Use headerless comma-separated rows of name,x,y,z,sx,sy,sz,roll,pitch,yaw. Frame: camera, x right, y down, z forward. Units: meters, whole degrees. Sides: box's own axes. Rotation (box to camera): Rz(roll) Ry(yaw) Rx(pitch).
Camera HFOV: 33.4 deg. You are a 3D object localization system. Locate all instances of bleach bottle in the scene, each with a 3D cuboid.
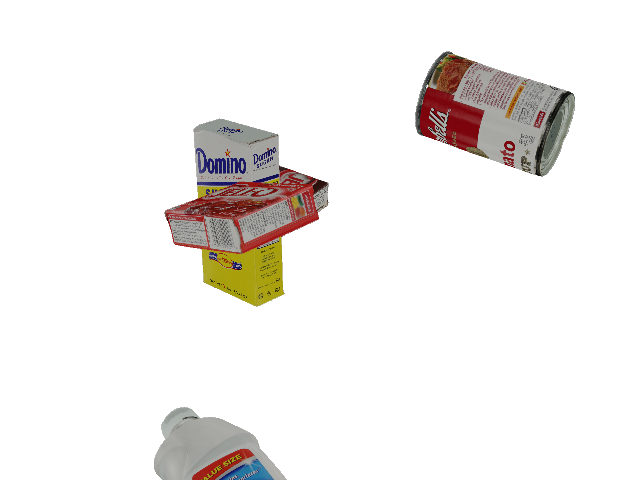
bleach bottle,-0.059,0.201,0.735,0.102,0.068,0.251,-18,35,-22

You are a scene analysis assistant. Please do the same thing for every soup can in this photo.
soup can,0.132,-0.096,0.808,0.102,0.068,0.068,23,9,22

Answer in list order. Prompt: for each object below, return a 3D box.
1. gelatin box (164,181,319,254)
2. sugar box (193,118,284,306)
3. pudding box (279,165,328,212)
gelatin box,-0.057,-0.019,0.767,0.073,0.030,0.089,-24,20,-36
sugar box,-0.084,-0.029,1.096,0.048,0.176,0.093,-24,30,-38
pudding box,-0.057,-0.048,1.321,0.090,0.039,0.113,20,40,31
